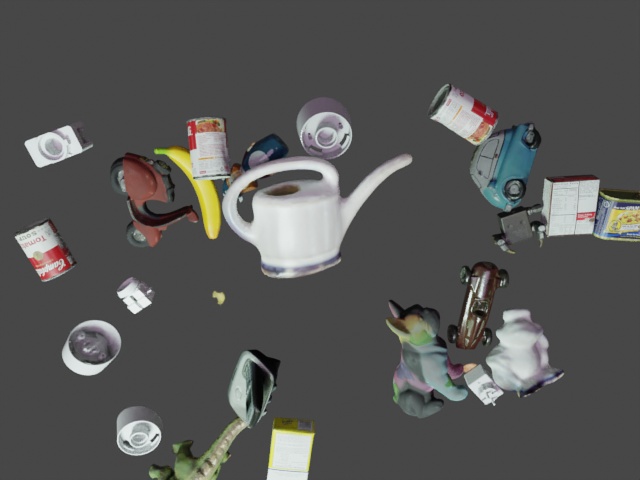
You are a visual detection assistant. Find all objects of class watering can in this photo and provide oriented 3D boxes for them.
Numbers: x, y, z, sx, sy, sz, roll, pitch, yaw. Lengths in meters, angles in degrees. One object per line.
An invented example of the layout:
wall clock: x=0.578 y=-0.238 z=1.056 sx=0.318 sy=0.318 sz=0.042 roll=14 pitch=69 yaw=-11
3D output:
watering can: x=0.003 y=-0.047 z=0.935 sx=0.348 sy=0.106 sz=0.220 roll=-8 pitch=116 yaw=-9

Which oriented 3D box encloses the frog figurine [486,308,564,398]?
frog figurine: x=0.402 y=0.224 z=1.053 sx=0.137 sy=0.121 sz=0.161 roll=-21 pitch=74 yaw=-4

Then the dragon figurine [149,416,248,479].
dragon figurine: x=-0.288 y=0.533 z=1.077 sx=0.121 sy=0.246 sz=0.406 roll=42 pitch=107 yaw=-10
